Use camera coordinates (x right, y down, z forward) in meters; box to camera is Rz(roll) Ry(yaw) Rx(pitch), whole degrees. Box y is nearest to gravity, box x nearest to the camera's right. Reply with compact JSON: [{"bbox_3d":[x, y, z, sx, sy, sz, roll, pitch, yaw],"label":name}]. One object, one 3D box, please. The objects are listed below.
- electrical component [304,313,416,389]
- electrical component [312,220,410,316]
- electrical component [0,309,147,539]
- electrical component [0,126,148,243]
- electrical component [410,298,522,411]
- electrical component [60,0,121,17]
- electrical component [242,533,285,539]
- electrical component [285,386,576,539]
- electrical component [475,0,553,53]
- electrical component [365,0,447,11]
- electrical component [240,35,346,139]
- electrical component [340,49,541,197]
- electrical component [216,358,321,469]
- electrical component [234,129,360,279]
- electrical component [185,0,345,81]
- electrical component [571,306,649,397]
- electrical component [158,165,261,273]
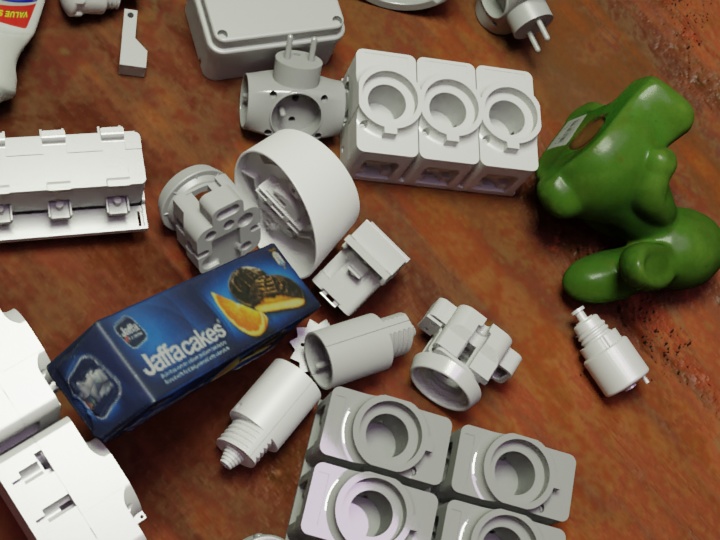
[{"bbox_3d":[0.005,0.055,0.788,0.081,0.043,0.043,-16,76,-27],"label":"electrical component"},{"bbox_3d":[0.000,0.000,0.799,0.042,0.081,0.063,44,94,4],"label":"electrical component"},{"bbox_3d":[-0.207,0.110,0.680,0.060,0.105,0.186,-32,82,-24],"label":"electrical component"},{"bbox_3d":[-0.216,-0.065,0.765,0.121,0.063,0.078,-6,72,-18],"label":"electrical component"},{"bbox_3d":[0.073,0.067,0.804,0.078,0.058,0.057,37,62,-1],"label":"electrical component"},{"bbox_3d":[-0.202,-0.221,0.838,0.062,0.048,0.048,-4,72,-25],"label":"electrical component"},{"bbox_3d":[-0.061,0.197,0.714,0.048,0.062,0.048,5,69,-14],"label":"electrical component"},{"bbox_3d":[0.053,0.161,0.762,0.186,0.060,0.105,17,67,-9],"label":"electrical component"},{"bbox_3d":[0.140,-0.224,0.919,0.044,0.077,0.079,-19,77,-22],"label":"electrical component"},{"bbox_3d":[0.038,-0.275,0.894,0.108,0.108,0.060,12,62,-12],"label":"electrical component"},{"bbox_3d":[-0.050,-0.145,0.837,0.077,0.079,0.044,2,33,-15],"label":"electrical component"},{"bbox_3d":[0.064,-0.119,0.866,0.150,0.061,0.089,5,69,-14],"label":"electrical component"},{"bbox_3d":[-0.069,0.106,0.756,0.043,0.043,0.081,40,65,1],"label":"electrical component"},{"bbox_3d":[-0.050,-0.051,0.790,0.099,0.099,0.064,44,59,3],"label":"electrical component"},{"bbox_3d":[-0.076,-0.204,0.859,0.113,0.057,0.078,-12,74,-20],"label":"electrical component"},{"bbox_3d":[0.194,0.064,0.849,0.040,0.040,0.078,-30,81,-23],"label":"electrical component"},{"bbox_3d":[-0.110,-0.039,0.783,0.058,0.078,0.057,-29,60,-24],"label":"electrical component"}]
